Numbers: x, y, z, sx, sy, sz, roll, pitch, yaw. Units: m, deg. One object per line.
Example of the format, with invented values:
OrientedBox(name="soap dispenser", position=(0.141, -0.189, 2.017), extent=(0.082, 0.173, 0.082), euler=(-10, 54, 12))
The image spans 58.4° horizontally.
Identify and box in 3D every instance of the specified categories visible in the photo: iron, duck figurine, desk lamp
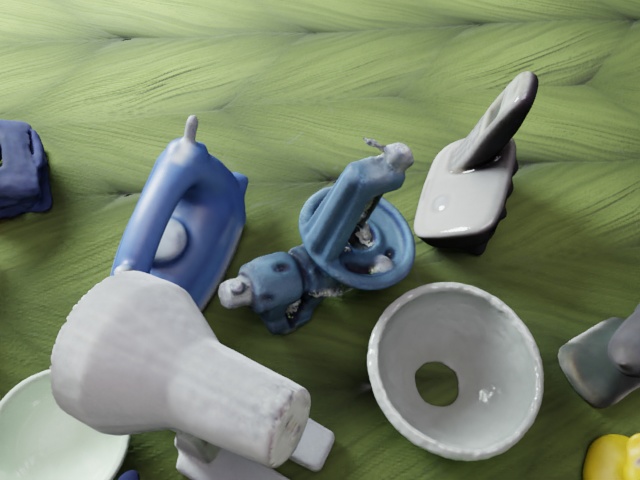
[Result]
OrientedBox(name="iron", position=(-0.157, 0.007, 0.561), extent=(0.118, 0.141, 0.258), euler=(15, 62, 4))
OrientedBox(name="duck figurine", position=(0.293, 0.225, 0.517), extent=(0.077, 0.086, 0.104), euler=(2, 62, -3))
OrientedBox(name="desk lamp", position=(-0.086, 0.132, 0.461), extent=(0.203, 0.213, 0.118), euler=(25, 63, 9))

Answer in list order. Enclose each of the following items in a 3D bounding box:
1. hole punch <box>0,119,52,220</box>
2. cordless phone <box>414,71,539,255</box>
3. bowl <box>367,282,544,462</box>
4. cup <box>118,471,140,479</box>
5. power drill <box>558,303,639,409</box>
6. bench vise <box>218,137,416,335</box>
OrientedBox(name="hole punch", position=(-0.353, -0.084, 0.620), extent=(0.101, 0.091, 0.108), euler=(-15, 65, -12))
OrientedBox(name="cordless phone", position=(0.171, -0.080, 0.610), extent=(0.094, 0.185, 0.148), euler=(17, 62, 4))
OrientedBox(name="bowl", position=(0.124, 0.130, 0.559), extent=(0.167, 0.075, 0.167), euler=(2, 62, -4))
OrientedBox(name="cup", position=(-0.144, 0.252, 0.460), extent=(0.092, 0.095, 0.117), euler=(-9, 63, -9))
OrientedBox(name="power drill", position=(0.310, 0.086, 0.523), extent=(0.230, 0.208, 0.075), euler=(-26, 67, -17))
OrientedBox(name="bench vise", position=(0.013, 0.010, 0.530), extent=(0.121, 0.220, 0.208), euler=(42, 67, 16))
